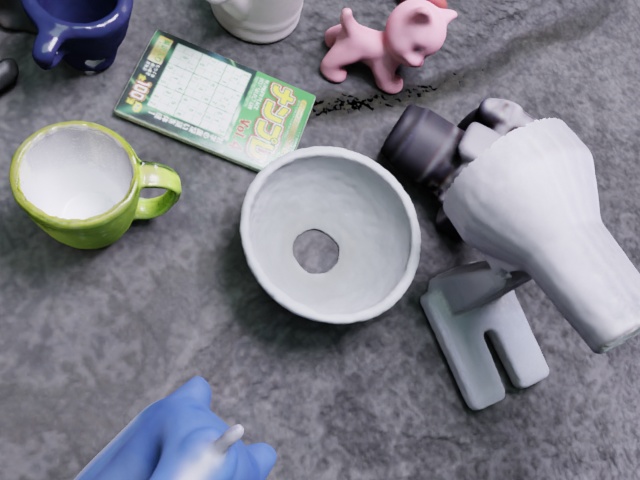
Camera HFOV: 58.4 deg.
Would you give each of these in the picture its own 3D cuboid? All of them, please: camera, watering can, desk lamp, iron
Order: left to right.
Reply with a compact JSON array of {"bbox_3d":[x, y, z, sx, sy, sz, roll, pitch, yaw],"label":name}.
[{"bbox_3d":[-0.142,0.216,0.389,0.118,0.141,0.259,44,67,2],"label":"iron"},{"bbox_3d":[-0.051,-0.283,0.550,0.101,0.194,0.173,15,69,-10],"label":"watering can"},{"bbox_3d":[0.144,-0.096,0.591,0.137,0.100,0.143,32,67,-3],"label":"camera"},{"bbox_3d":[0.178,0.029,0.498,0.118,0.213,0.203,-19,78,-20],"label":"desk lamp"}]

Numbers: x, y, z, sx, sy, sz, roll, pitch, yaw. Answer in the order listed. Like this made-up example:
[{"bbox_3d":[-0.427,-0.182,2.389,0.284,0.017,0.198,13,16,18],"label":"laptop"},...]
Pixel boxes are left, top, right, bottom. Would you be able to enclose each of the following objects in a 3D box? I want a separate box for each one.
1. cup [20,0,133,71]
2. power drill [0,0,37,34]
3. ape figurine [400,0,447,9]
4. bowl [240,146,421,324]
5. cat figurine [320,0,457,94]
[{"bbox_3d":[-0.222,-0.188,0.526,0.092,0.095,0.118,20,68,-8],"label":"cup"},{"bbox_3d":[-0.254,-0.289,0.489,0.075,0.208,0.230,34,67,-2],"label":"power drill"},{"bbox_3d":[0.135,-0.308,0.663,0.076,0.092,0.078,32,67,-3],"label":"ape figurine"},{"bbox_3d":[0.005,0.002,0.535,0.168,0.074,0.167,5,71,-14],"label":"bowl"},{"bbox_3d":[0.075,-0.216,0.603,0.128,0.117,0.067,6,71,-13],"label":"cat figurine"}]
